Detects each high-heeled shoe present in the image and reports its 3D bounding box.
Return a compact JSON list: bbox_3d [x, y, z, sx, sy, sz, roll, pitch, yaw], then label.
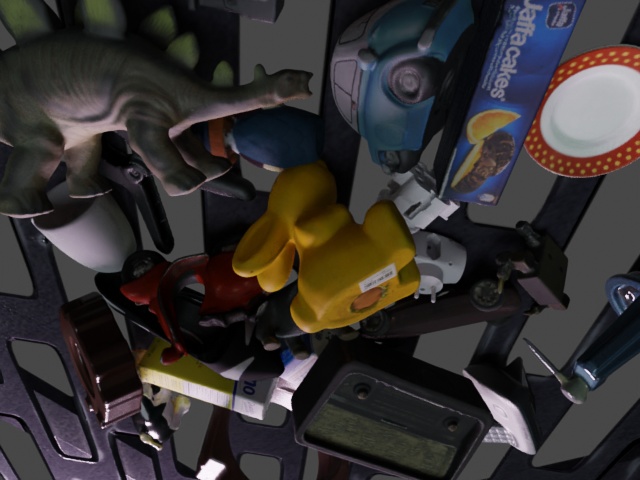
[{"bbox_3d":[-0.162,0.096,0.655,0.249,0.086,0.145,14,160,35],"label":"high-heeled shoe"}]

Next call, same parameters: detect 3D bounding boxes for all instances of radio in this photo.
[{"bbox_3d":[0.091,0.211,0.667,0.229,0.073,0.131,24,107,-18],"label":"radio"}]

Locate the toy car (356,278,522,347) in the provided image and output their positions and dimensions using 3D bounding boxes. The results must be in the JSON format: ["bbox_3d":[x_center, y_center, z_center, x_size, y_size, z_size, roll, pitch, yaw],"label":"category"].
[{"bbox_3d":[0.140,0.088,0.656,0.202,0.053,0.089,-16,156,23],"label":"toy car"}]

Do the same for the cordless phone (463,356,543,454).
[{"bbox_3d":[0.210,0.240,0.766,0.184,0.089,0.146,-12,128,24],"label":"cordless phone"}]

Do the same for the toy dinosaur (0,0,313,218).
[{"bbox_3d":[-0.240,-0.126,0.478,0.472,0.105,0.198,-6,104,7],"label":"toy dinosaur"}]

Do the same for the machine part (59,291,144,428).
[{"bbox_3d":[-0.297,0.160,0.721,0.056,0.179,0.179,-20,142,-33],"label":"machine part"}]

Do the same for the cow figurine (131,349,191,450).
[{"bbox_3d":[-0.268,0.247,0.832,0.068,0.098,0.167,0,131,17],"label":"cow figurine"}]

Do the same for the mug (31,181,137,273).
[{"bbox_3d":[-0.274,-0.007,0.626,0.110,0.081,0.107,-8,138,16],"label":"mug"}]

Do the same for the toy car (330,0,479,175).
[{"bbox_3d":[0.062,-0.140,0.456,0.103,0.109,0.161,28,147,14],"label":"toy car"}]

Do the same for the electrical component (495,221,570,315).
[{"bbox_3d":[0.235,0.037,0.591,0.102,0.078,0.045,36,147,-28],"label":"electrical component"}]

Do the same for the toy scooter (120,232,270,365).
[{"bbox_3d":[-0.133,0.068,0.611,0.184,0.135,0.075,-9,152,-4],"label":"toy scooter"}]

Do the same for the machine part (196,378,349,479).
[{"bbox_3d":[-0.062,0.292,0.769,0.201,0.201,0.087,24,132,-13],"label":"machine part"}]

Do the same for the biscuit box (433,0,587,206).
[{"bbox_3d":[0.154,-0.127,0.467,0.059,0.063,0.202,8,132,-1],"label":"biscuit box"}]

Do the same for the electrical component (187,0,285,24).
[{"bbox_3d":[-0.045,-0.217,0.431,0.119,0.048,0.074,12,132,0],"label":"electrical component"}]

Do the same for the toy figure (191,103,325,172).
[{"bbox_3d":[-0.074,-0.101,0.528,0.155,0.064,0.057,5,169,11],"label":"toy figure"}]

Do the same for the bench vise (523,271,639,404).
[{"bbox_3d":[0.337,0.071,0.535,0.240,0.129,0.223,-39,151,-4],"label":"bench vise"}]

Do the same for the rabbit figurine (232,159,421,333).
[{"bbox_3d":[-0.001,-0.002,0.534,0.162,0.173,0.121,-31,154,8],"label":"rabbit figurine"}]

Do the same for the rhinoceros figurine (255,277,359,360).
[{"bbox_3d":[0.004,0.061,0.624,0.190,0.112,0.073,-37,134,26],"label":"rhinoceros figurine"}]
